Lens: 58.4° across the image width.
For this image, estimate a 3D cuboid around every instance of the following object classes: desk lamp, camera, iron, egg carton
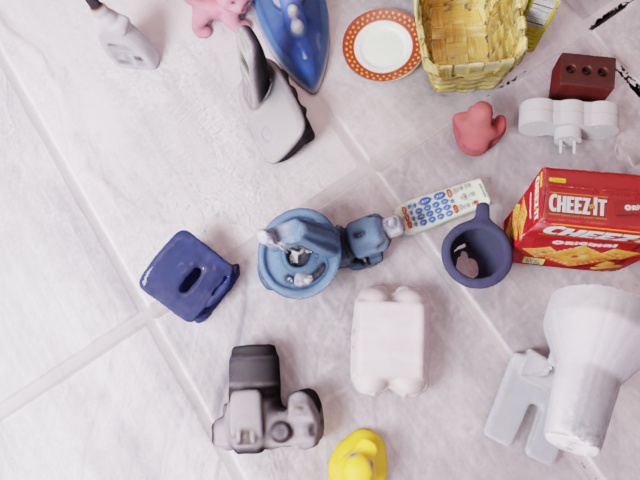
[{"bbox_3d":[0.294,0.167,0.676,0.117,0.213,0.203,22,80,11],"label":"desk lamp"},{"bbox_3d":[-0.072,0.208,0.761,0.143,0.101,0.137,-5,76,5],"label":"camera"},{"bbox_3d":[-0.046,-0.366,0.873,0.118,0.141,0.258,-16,76,2],"label":"iron"},{"bbox_3d":[0.095,0.136,0.777,0.107,0.069,0.150,1,77,6],"label":"egg carton"}]

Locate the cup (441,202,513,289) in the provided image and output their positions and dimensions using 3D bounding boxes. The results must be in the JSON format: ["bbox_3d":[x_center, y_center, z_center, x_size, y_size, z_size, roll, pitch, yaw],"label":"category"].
[{"bbox_3d":[0.209,0.014,0.782,0.091,0.095,0.118,8,78,8],"label":"cup"}]

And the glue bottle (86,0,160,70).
[{"bbox_3d":[-0.311,-0.320,0.872,0.078,0.173,0.037,9,78,8],"label":"glue bottle"}]

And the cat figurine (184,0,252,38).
[{"bbox_3d":[-0.154,-0.382,0.900,0.127,0.118,0.067,-6,76,5],"label":"cat figurine"}]

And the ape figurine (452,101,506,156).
[{"bbox_3d":[0.228,-0.168,0.824,0.077,0.092,0.076,25,81,11],"label":"ape figurine"}]

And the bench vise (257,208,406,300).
[{"bbox_3d":[0.000,-0.007,0.743,0.207,0.220,0.121,-34,76,-3],"label":"bench vise"}]

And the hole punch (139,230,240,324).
[{"bbox_3d":[-0.182,0.053,0.814,0.101,0.091,0.109,35,83,13],"label":"hole punch"}]

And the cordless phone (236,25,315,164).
[{"bbox_3d":[-0.076,-0.205,0.815,0.094,0.185,0.147,-30,75,-2],"label":"cordless phone"}]

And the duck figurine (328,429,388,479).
[{"bbox_3d":[0.047,0.299,0.735,0.077,0.086,0.105,23,80,11],"label":"duck figurine"}]
